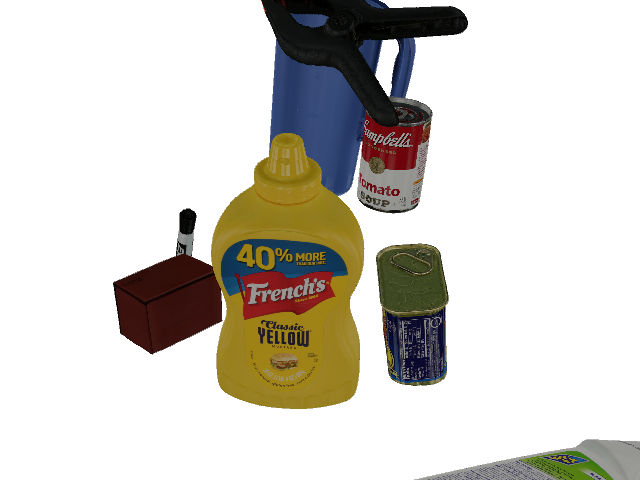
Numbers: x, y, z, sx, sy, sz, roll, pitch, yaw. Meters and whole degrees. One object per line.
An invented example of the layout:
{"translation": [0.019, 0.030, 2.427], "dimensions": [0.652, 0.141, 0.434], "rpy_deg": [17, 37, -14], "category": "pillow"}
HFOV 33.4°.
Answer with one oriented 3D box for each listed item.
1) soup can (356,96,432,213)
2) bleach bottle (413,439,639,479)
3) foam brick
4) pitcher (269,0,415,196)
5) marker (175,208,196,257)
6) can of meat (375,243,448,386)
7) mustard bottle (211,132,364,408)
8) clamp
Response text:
{"translation": [0.074, -0.088, 1.094], "dimensions": [0.068, 0.102, 0.068], "rpy_deg": [4, 30, -2], "category": "soup can"}
{"translation": [0.132, 0.164, 0.618], "dimensions": [0.250, 0.068, 0.103], "rpy_deg": [-7, 19, -28], "category": "bleach bottle"}
{"translation": [-0.131, 0.053, 0.921], "dimensions": [0.078, 0.051, 0.053], "rpy_deg": [-24, 32, -35], "category": "foam brick"}
{"translation": [0.012, -0.176, 1.297], "dimensions": [0.144, 0.243, 0.149], "rpy_deg": [-5, 28, -26], "category": "pitcher"}
{"translation": [-0.152, 0.013, 1.194], "dimensions": [0.020, 0.121, 0.020], "rpy_deg": [7, 41, -6], "category": "marker"}
{"translation": [0.081, 0.065, 0.936], "dimensions": [0.057, 0.084, 0.102], "rpy_deg": [-5, 32, 2], "category": "can of meat"}
{"translation": [-0.020, 0.020, 0.681], "dimensions": [0.096, 0.192, 0.058], "rpy_deg": [4, 34, 5], "category": "mustard bottle"}
{"translation": [0.031, -0.173, 0.870], "dimensions": [0.172, 0.120, 0.039], "rpy_deg": [37, -23, 22], "category": "clamp"}
